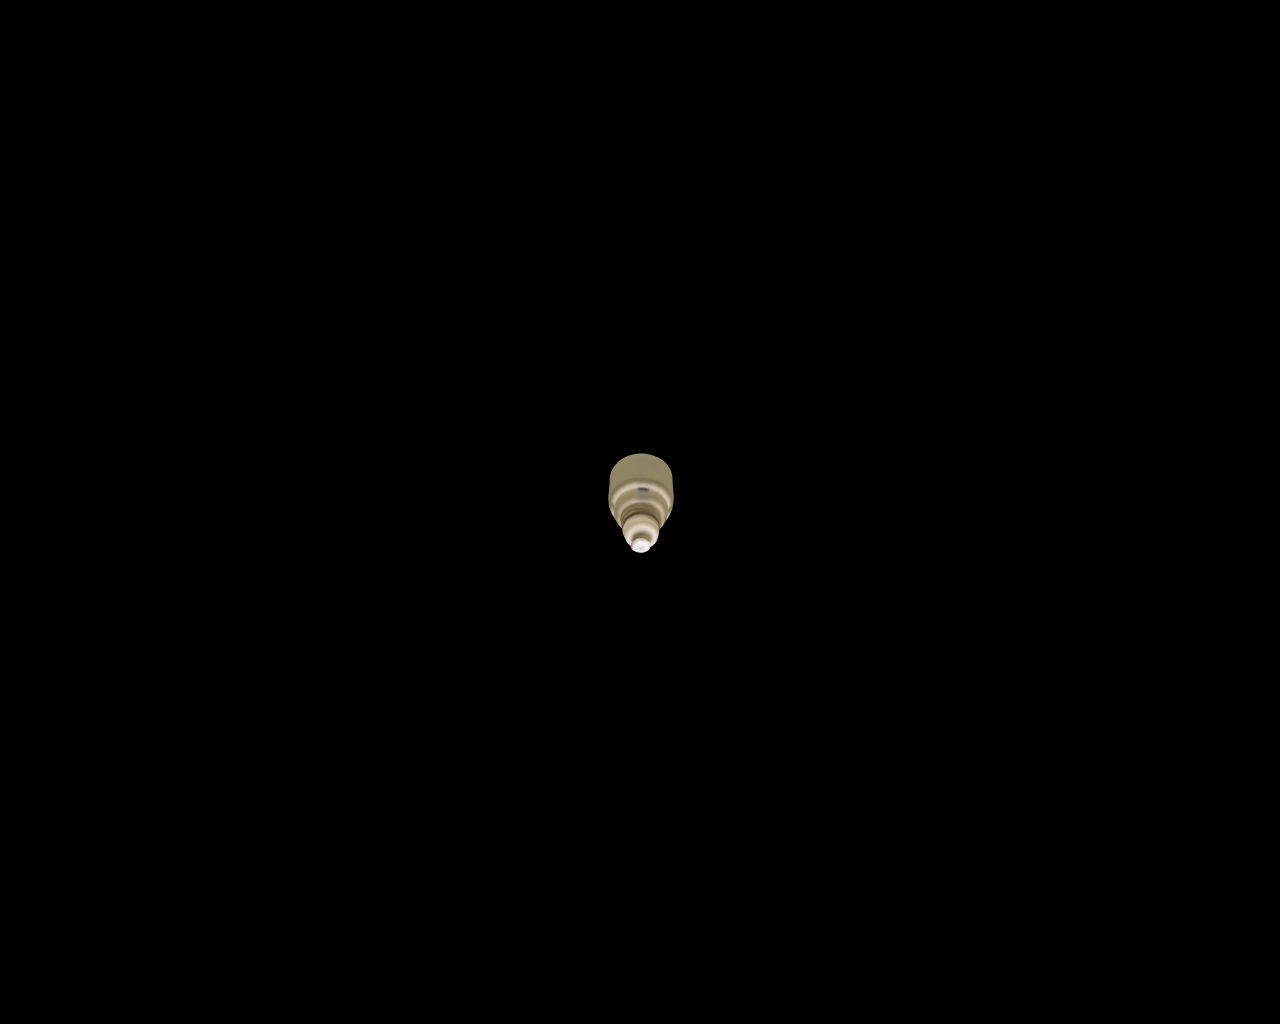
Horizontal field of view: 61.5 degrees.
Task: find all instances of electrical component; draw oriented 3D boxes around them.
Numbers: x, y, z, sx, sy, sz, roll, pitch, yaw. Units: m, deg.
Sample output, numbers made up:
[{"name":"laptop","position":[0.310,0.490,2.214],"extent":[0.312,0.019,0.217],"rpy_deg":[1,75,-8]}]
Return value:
[{"name":"electrical component","position":[0.001,-0.003,0.650],"extent":[0.040,0.040,0.078],"rpy_deg":[0,38,0]}]
